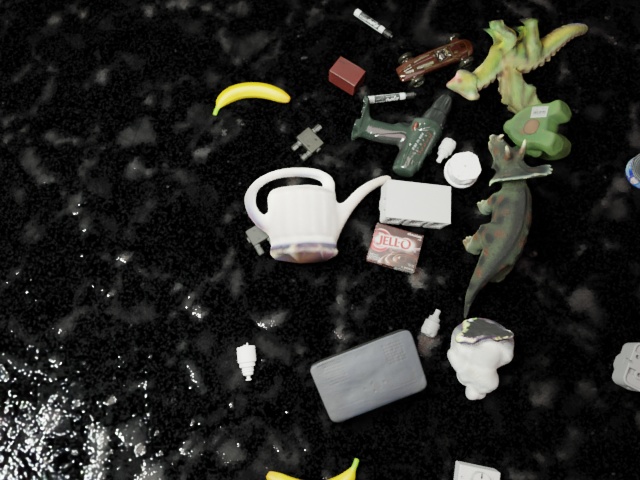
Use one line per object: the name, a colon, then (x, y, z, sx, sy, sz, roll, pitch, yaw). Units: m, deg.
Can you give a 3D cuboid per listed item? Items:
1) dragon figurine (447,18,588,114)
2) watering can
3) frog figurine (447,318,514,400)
dragon figurine: (0.504, -0.418, 1.269, 0.411, 0.122, 0.242, -6, 94, -13)
watering can: (0.004, -0.059, 1.180, 0.348, 0.103, 0.227, -1, 77, -8)
frog figurine: (0.345, 0.254, 1.102, 0.138, 0.124, 0.157, -12, 113, -10)
